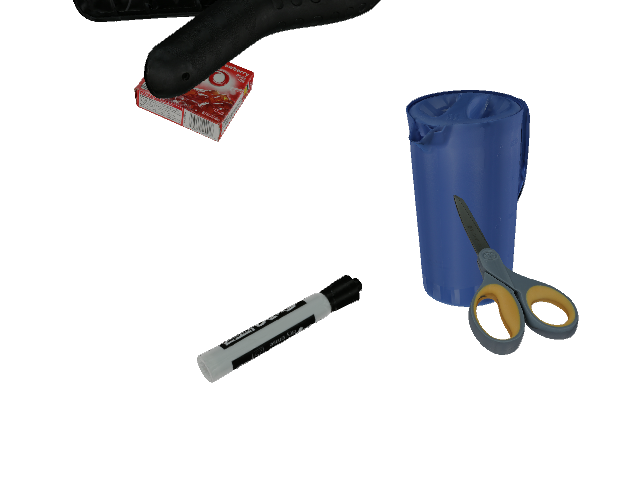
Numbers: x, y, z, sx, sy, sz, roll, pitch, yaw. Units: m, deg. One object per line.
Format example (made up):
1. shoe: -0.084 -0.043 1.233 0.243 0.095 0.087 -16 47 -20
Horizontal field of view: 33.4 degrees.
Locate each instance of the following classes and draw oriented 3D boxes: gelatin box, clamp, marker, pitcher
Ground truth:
1. gelatin box: -0.118 -0.142 0.997 0.089 0.073 0.030 24 -33 6
2. clamp: -0.029 -0.117 0.521 0.171 0.039 0.120 -18 44 -10
3. marker: -0.023 0.055 0.686 0.121 0.020 0.020 -28 12 -23
4. pitcher: 0.180 -0.053 1.267 0.149 0.243 0.145 -3 24 4

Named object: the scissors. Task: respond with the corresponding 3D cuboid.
1. scissors: 0.163 0.023 0.903 0.096 0.016 0.201 4 38 3
